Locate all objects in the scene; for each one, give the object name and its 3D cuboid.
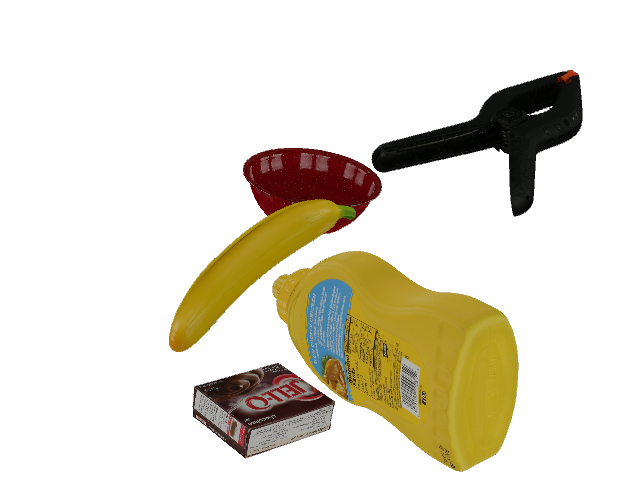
[{"bbox_3d":[-0.013,-0.052,1.235,0.162,0.055,0.162,7,27,-4],"label":"bowl"},{"bbox_3d":[0.033,0.059,0.658,0.058,0.096,0.192,-19,28,-34],"label":"mustard bottle"},{"bbox_3d":[-0.055,0.022,0.892,0.198,0.037,0.069,-36,-41,-3],"label":"banana"},{"bbox_3d":[0.172,-0.091,0.941,0.209,0.036,0.165,-31,38,-26],"label":"clamp"},{"bbox_3d":[-0.056,0.166,1.055,0.113,0.039,0.090,-13,29,-40],"label":"pudding box"}]
